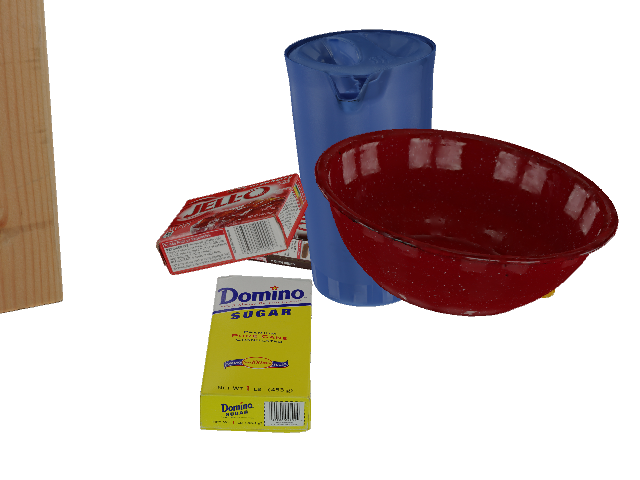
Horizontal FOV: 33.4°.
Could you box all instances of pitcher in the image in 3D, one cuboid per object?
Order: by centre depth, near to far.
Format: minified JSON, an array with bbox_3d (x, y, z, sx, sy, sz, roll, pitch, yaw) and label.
[{"bbox_3d":[0.043,-0.071,0.995,0.149,0.243,0.145,-20,31,-31],"label":"pitcher"}]

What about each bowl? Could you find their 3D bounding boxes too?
[{"bbox_3d":[0.074,-0.005,0.577,0.162,0.055,0.162,6,27,-3],"label":"bowl"}]

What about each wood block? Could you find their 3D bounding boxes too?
[{"bbox_3d":[-0.206,-0.067,0.602,0.090,0.206,0.090,-11,27,-28],"label":"wood block"}]

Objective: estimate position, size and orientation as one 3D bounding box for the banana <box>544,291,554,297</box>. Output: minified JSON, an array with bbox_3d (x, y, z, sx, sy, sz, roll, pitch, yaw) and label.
[{"bbox_3d":[0.163,0.027,1.141,0.198,0.037,0.069,9,37,30],"label":"banana"}]

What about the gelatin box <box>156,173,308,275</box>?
[{"bbox_3d":[-0.059,-0.012,0.731,0.089,0.030,0.073,-12,22,17],"label":"gelatin box"}]

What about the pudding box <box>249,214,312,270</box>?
[{"bbox_3d":[-0.027,-0.007,1.180,0.090,0.039,0.113,8,24,9],"label":"pudding box"}]

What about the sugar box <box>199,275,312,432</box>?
[{"bbox_3d":[-0.054,0.096,0.951,0.093,0.048,0.176,2,34,-2],"label":"sugar box"}]
